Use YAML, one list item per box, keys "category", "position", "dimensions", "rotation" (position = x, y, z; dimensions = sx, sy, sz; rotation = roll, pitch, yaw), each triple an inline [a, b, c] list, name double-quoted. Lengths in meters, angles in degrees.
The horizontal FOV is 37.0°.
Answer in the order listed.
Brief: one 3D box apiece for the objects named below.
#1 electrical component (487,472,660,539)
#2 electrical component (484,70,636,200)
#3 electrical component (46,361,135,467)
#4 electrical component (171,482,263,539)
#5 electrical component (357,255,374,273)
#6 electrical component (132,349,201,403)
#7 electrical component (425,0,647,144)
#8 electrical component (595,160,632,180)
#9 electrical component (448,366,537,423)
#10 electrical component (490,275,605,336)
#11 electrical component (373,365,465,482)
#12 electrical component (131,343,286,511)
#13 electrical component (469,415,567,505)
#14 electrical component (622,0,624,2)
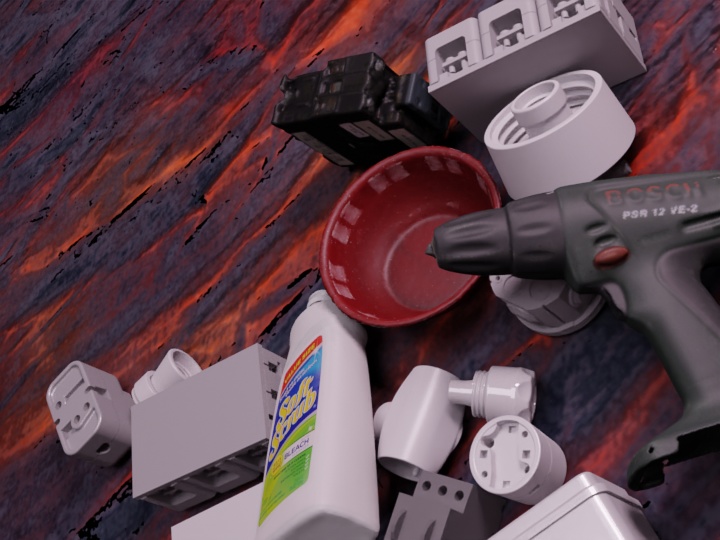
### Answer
- category: "electrical component"
  position: [0.131, 0.187, 0.689]
  dimensions: [0.113, 0.078, 0.057]
  rotation: [-40, 51, 16]
- category: "electrical component"
  position: [0.146, -0.108, 0.815]
  dimensions: [0.108, 0.060, 0.108]
  rotation: [-29, 24, 14]
- category: "electrical component"
  position: [-0.255, 0.140, 1.039]
  dimensions: [0.053, 0.059, 0.095]
  rotation: [-45, 47, 11]
- category: "electrical component"
  position: [-0.082, 0.273, 0.823]
  dimensions: [0.105, 0.060, 0.186]
  rotation: [-30, 51, 28]
- category: "electrical component"
  position: [0.000, 0.000, 0.927]
  dimensions: [0.061, 0.035, 0.035]
  rotation: [42, 97, 24]
- category: "electrical component"
  position: [-0.180, 0.107, 1.006]
  dimensions: [0.055, 0.045, 0.045]
  rotation: [-43, 48, 14]
- category: "electrical component"
  position: [0.139, -0.175, 0.867]
  dimensions: [0.150, 0.089, 0.061]
  rotation: [-22, 55, 29]
- category: "electrical component"
  position: [0.176, -0.065, 0.817]
  dimensions: [0.061, 0.035, 0.035]
  rotation: [-27, 53, 23]
- category: "electrical component"
  position: [0.096, 0.091, 0.784]
  dimensions: [0.062, 0.043, 0.043]
  rotation: [3, 68, 17]
- category: "electrical component"
  position: [0.140, 0.004, 0.797]
  dimensions: [0.080, 0.051, 0.080]
  rotation: [-19, 57, 31]
- category: "electrical component"
  position: [0.037, 0.118, 0.823]
  dimensions: [0.079, 0.044, 0.077]
  rotation: [-15, 45, 53]
- category: "electrical component"
  position: [-0.122, 0.139, 0.930]
  dimensions: [0.150, 0.062, 0.089]
  rotation: [-27, 53, 25]
- category: "electrical component"
  position: [0.112, 0.135, 0.753]
  dimensions: [0.055, 0.047, 0.055]
  rotation: [-19, 57, 31]
- category: "electrical component"
  position: [0.192, -0.248, 0.890]
  dimensions: [0.089, 0.050, 0.055]
  rotation: [-46, 47, 10]
